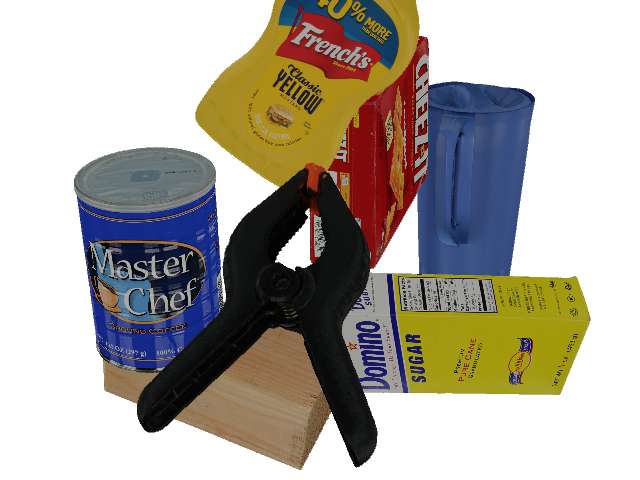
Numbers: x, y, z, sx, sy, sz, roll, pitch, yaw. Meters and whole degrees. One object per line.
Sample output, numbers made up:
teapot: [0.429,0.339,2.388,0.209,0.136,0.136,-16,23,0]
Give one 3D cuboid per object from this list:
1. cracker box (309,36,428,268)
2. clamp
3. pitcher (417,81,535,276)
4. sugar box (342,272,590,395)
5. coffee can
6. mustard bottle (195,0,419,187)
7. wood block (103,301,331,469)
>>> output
cracker box: [0.051,-0.092,1.027,0.072,0.164,0.213,7,28,17]
clamp: [-0.009,0.038,0.555,0.120,0.171,0.039,18,-27,11]
pitcher: [0.168,-0.054,1.235,0.149,0.243,0.145,-9,24,-21]
sugar box: [0.089,0.067,0.748,0.176,0.048,0.093,-1,-43,-5]
coffee can: [-0.126,0.013,0.806,0.103,0.140,0.103,-1,28,0]
mustard bottle: [0.008,-0.128,0.697,0.096,0.192,0.058,37,19,-6]
wood block: [-0.091,0.121,1.005,0.206,0.090,0.090,20,44,13]
